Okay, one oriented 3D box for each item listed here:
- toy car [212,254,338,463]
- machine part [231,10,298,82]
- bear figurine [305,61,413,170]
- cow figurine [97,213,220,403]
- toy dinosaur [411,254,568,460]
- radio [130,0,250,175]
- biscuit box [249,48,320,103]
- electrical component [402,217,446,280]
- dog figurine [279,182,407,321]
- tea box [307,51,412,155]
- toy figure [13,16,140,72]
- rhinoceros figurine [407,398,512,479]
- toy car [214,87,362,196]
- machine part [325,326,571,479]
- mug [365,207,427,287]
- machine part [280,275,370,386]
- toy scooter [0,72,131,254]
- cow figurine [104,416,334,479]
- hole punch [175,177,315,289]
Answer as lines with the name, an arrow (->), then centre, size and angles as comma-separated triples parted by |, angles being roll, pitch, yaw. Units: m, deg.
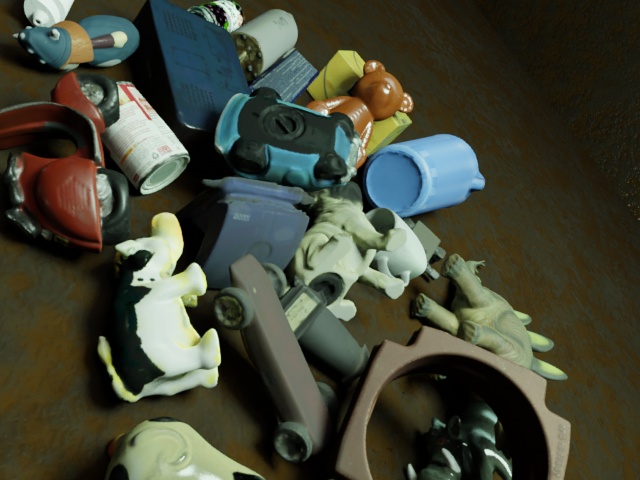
toy car -> -0.043, 0.112, 0.514 | 0.202, 0.053, 0.089 | 66, 28, -8
machine part -> -0.096, -0.317, 0.867 | 0.079, 0.079, 0.243 | 41, 37, -10
bear figurine -> 0.064, -0.194, 0.820 | 0.120, 0.196, 0.132 | 51, -9, -8
cow figurine -> -0.151, 0.055, 0.477 | 0.098, 0.068, 0.167 | -11, 61, -23
toy dinosaur -> 0.236, 0.122, 0.777 | 0.198, 0.105, 0.472 | 35, 27, -13
radio -> -0.162, -0.197, 0.696 | 0.131, 0.073, 0.230 | 8, 54, -43
biscuit box -> -0.067, -0.231, 0.835 | 0.063, 0.059, 0.203 | 43, 36, -11
electrical component -> 0.157, 0.009, 0.864 | 0.102, 0.045, 0.078 | 36, 66, -12
dog figurine -> 0.000, 0.001, 0.685 | 0.172, 0.121, 0.191 | -7, 32, -26
tea box -> 0.068, -0.238, 0.950 | 0.169, 0.098, 0.068 | 52, 35, 8
toy figure -> -0.271, -0.224, 0.612 | 0.057, 0.064, 0.154 | 59, 33, -12
rhinoceros figurine -> 0.175, 0.250, 0.631 | 0.190, 0.073, 0.112 | -19, 74, -53
toy car -> -0.038, -0.099, 0.621 | 0.162, 0.103, 0.109 | 13, 59, -5
machine part -> 0.121, 0.203, 0.522 | 0.201, 0.087, 0.201 | 23, 62, 6
mug -> 0.109, 0.021, 0.770 | 0.107, 0.081, 0.110 | 33, 33, -36
machine part -> 0.000, 0.107, 0.591 | 0.138, 0.039, 0.084 | 41, 79, -23
toy scooter -> -0.247, -0.072, 0.485 | 0.135, 0.075, 0.184 | -5, 71, -24
cow figurine -> -0.062, 0.198, 0.388 | 0.195, 0.127, 0.085 | 38, 40, -10
hole punch -> -0.080, -0.005, 0.573 | 0.142, 0.116, 0.092 | 9, 59, -41
